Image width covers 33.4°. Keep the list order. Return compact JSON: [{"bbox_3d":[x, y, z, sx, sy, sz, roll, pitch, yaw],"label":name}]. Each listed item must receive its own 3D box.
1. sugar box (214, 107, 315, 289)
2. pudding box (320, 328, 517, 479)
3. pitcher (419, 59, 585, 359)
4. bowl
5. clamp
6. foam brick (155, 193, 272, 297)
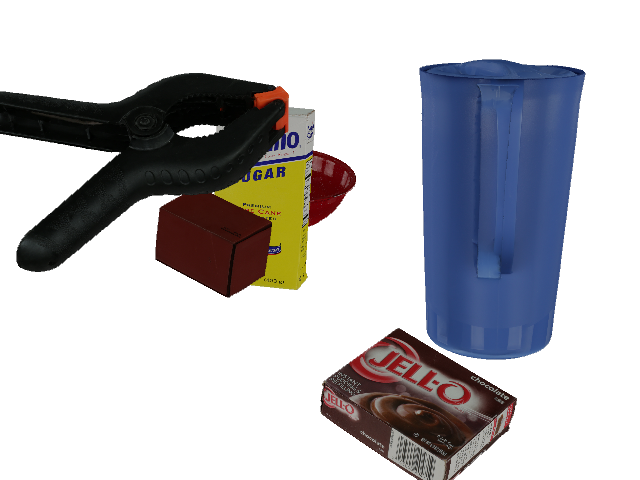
[{"bbox_3d":[-0.057,-0.044,1.055,0.093,0.176,0.048,5,17,10],"label":"sugar box"},{"bbox_3d":[0.070,0.120,0.774,0.114,0.039,0.089,31,43,29],"label":"pudding box"},{"bbox_3d":[0.144,-0.026,0.887,0.149,0.243,0.145,-10,17,-34],"label":"pitcher"},{"bbox_3d":[-0.040,-0.058,1.277,0.162,0.055,0.162,5,27,-2],"label":"bowl"},{"bbox_3d":[-0.104,-0.058,0.583,0.171,0.120,0.039,-23,-27,-22],"label":"clamp"},{"bbox_3d":[-0.087,0.001,0.857,0.078,0.051,0.052,26,34,25],"label":"foam brick"}]
